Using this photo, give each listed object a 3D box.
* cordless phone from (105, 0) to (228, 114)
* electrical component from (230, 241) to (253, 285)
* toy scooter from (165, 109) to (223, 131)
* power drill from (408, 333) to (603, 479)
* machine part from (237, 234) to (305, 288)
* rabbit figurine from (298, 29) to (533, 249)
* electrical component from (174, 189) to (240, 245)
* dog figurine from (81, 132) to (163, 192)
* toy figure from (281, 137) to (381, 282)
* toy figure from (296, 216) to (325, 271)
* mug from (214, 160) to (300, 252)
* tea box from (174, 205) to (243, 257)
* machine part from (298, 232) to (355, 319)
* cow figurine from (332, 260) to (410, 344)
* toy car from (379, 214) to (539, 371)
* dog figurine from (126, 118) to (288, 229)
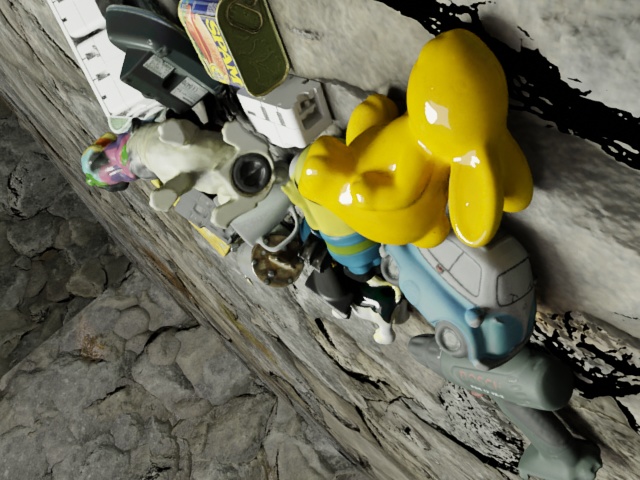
[{"bbox_3d":[-0.192,-0.256,0.629,0.184,0.089,0.146,64,-163,18],"label":"cordless phone"},{"bbox_3d":[-0.103,0.033,0.962,0.045,0.102,0.078,117,134,-66],"label":"electrical component"},{"bbox_3d":[-0.154,-0.120,0.798,0.184,0.075,0.135,45,170,-9],"label":"toy scooter"},{"bbox_3d":[0.230,0.198,0.661,0.207,0.086,0.232,57,155,-7],"label":"power drill"},{"bbox_3d":[-0.079,0.029,0.814,0.079,0.079,0.243,50,169,-10],"label":"machine part"},{"bbox_3d":[0.080,-0.067,0.403,0.162,0.122,0.173,48,141,14],"label":"rabbit figurine"},{"bbox_3d":[-0.159,-0.059,0.845,0.134,0.115,0.058,37,113,8],"label":"electrical component"},{"bbox_3d":[-0.350,-0.145,0.998,0.108,0.191,0.219,65,169,-27],"label":"dog figurine"},{"bbox_3d":[0.032,-0.032,0.599,0.089,0.082,0.180,6,132,43],"label":"toy figure"},{"bbox_3d":[-0.002,-0.001,0.753,0.058,0.064,0.154,8,163,-4],"label":"toy figure"},{"bbox_3d":[-0.067,-0.046,0.703,0.110,0.107,0.080,49,180,18],"label":"mug"},{"bbox_3d":[-0.216,-0.055,1.043,0.169,0.068,0.098,46,160,-3],"label":"tea box"},{"bbox_3d":[0.007,0.051,0.700,0.084,0.039,0.138,39,160,35],"label":"machine part"},{"bbox_3d":[0.048,0.068,0.767,0.168,0.068,0.098,28,147,32],"label":"cow figurine"},{"bbox_3d":[0.138,0.028,0.498,0.162,0.109,0.102,50,139,25],"label":"toy car"},{"bbox_3d":[-0.147,-0.103,0.672,0.172,0.121,0.191,17,-169,-27],"label":"dog figurine"}]
